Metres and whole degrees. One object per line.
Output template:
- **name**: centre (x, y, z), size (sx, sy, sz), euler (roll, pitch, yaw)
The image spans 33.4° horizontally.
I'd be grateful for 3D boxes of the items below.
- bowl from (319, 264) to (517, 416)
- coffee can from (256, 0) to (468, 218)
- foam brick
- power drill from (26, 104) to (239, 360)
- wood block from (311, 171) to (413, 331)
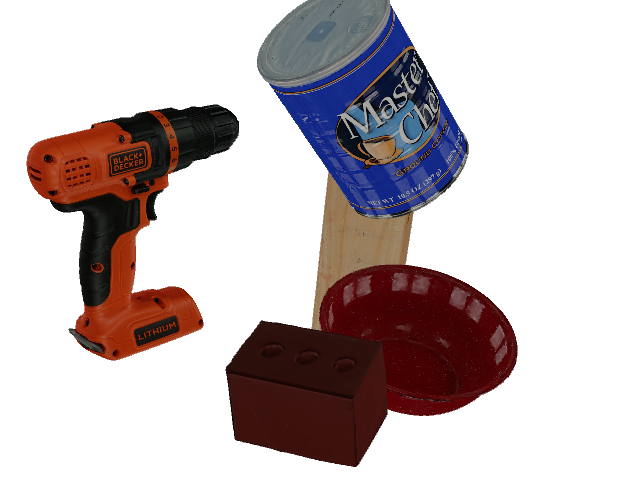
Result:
- **bowl**: centre (0.074, 0.090, 0.864), size (0.162, 0.055, 0.162), euler (7, 36, -5)
- **coffee can**: centre (0.033, -0.100, 0.774), size (0.103, 0.102, 0.140), euler (0, -41, 39)
- **foam brick**: centre (-0.007, 0.086, 0.604), size (0.078, 0.051, 0.053), euler (8, 31, 19)
- **power drill**: centre (-0.139, -0.011, 0.859), size (0.184, 0.188, 0.057), euler (-18, 25, -36)
- **wood block**: centre (0.050, 0.010, 1.187), size (0.090, 0.206, 0.090), euler (11, 27, 9)
